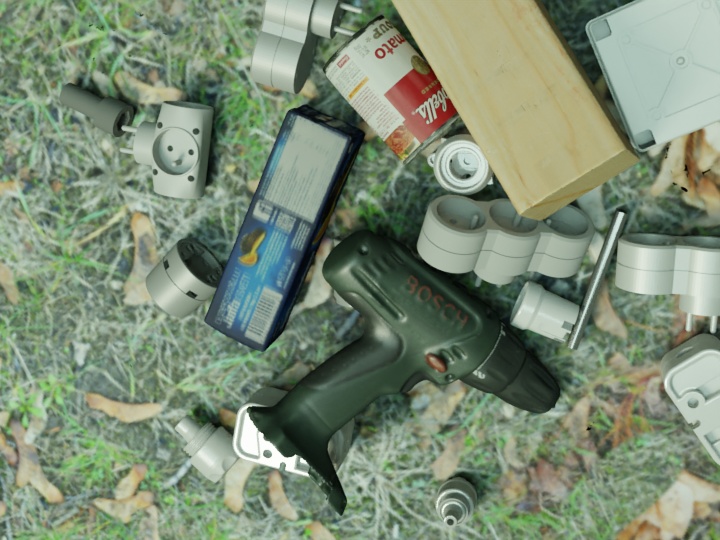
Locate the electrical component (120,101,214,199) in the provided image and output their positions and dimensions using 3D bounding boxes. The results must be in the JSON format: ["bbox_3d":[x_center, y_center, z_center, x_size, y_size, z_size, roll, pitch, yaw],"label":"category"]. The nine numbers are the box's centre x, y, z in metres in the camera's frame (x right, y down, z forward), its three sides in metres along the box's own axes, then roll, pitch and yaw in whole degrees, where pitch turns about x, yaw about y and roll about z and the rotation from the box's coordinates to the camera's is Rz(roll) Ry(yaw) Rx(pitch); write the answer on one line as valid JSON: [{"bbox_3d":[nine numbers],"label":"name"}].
[{"bbox_3d":[-0.168,-0.106,0.920,0.079,0.044,0.077,11,104,9],"label":"electrical component"}]

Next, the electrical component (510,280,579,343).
[{"bbox_3d":[0.152,0.035,0.887,0.046,0.040,0.040,23,106,1],"label":"electrical component"}]

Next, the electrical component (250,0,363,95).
[{"bbox_3d":[-0.035,-0.209,0.866,0.074,0.052,0.138,18,105,8],"label":"electrical component"}]

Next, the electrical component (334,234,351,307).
[{"bbox_3d":[0.000,0.000,0.908,0.045,0.045,0.055,3,103,11],"label":"electrical component"}]

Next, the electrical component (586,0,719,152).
[{"bbox_3d":[0.241,-0.159,0.817,0.109,0.056,0.108,-22,97,15],"label":"electrical component"}]

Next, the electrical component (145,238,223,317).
[{"bbox_3d":[-0.153,0.008,0.938,0.047,0.055,0.055,-41,91,20],"label":"electrical component"}]

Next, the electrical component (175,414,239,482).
[{"bbox_3d":[-0.139,0.157,0.972,0.062,0.043,0.043,42,107,2],"label":"electrical component"}]

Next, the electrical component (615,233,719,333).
[{"bbox_3d":[0.273,0.014,0.850,0.138,0.052,0.073,3,105,10],"label":"electrical component"}]

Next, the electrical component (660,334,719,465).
[{"bbox_3d":[0.286,0.102,0.862,0.054,0.059,0.095,-34,93,16],"label":"electrical component"}]

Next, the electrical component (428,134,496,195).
[{"bbox_3d":[0.085,-0.086,0.865,0.066,0.055,0.048,2,103,11],"label":"electrical component"}]

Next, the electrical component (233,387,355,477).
[{"bbox_3d":[-0.056,0.140,0.942,0.095,0.059,0.053,13,104,9],"label":"electrical component"}]

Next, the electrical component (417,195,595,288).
[{"bbox_3d":[0.112,-0.014,0.860,0.138,0.052,0.073,2,131,-15],"label":"electrical component"}]

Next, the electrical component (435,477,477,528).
[{"bbox_3d":[0.082,0.204,0.926,0.035,0.061,0.035,2,102,11],"label":"electrical component"}]
